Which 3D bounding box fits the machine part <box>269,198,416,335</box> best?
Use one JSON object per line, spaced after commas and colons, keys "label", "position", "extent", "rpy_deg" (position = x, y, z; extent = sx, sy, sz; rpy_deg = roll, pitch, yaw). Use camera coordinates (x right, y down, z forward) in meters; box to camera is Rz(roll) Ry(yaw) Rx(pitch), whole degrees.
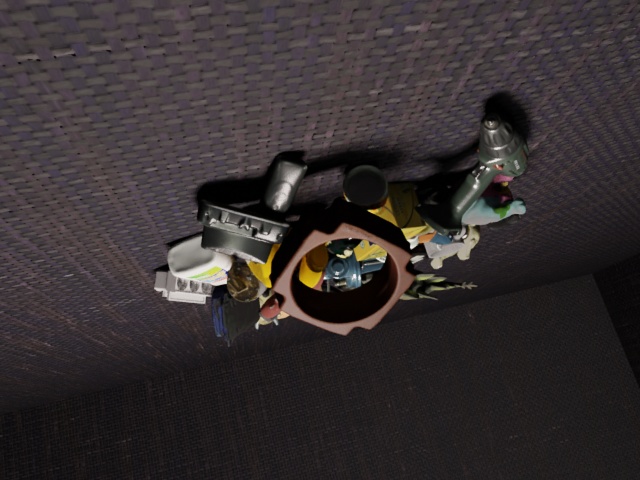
{"label": "machine part", "position": [0.034, 0.045, 0.874], "extent": [0.201, 0.087, 0.201], "rpy_deg": [25, 117, -20]}

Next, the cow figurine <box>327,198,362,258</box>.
{"label": "cow figurine", "position": [0.059, -0.029, 1.007], "extent": [0.068, 0.098, 0.167], "rpy_deg": [-1, 160, -22]}

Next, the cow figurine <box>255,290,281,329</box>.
{"label": "cow figurine", "position": [-0.152, 0.149, 1.358], "extent": [0.085, 0.127, 0.194], "rpy_deg": [-11, 161, -1]}

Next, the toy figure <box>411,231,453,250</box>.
{"label": "toy figure", "position": [0.200, -0.022, 1.119], "extent": [0.155, 0.064, 0.057], "rpy_deg": [12, 177, 20]}

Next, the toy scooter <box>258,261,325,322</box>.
{"label": "toy scooter", "position": [-0.048, 0.086, 1.096], "extent": [0.184, 0.075, 0.135], "rpy_deg": [-42, 169, -32]}

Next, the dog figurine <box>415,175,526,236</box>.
{"label": "dog figurine", "position": [0.278, -0.067, 1.066], "extent": [0.219, 0.108, 0.191], "rpy_deg": [-13, 167, 9]}

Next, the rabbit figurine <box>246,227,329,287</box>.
{"label": "rabbit figurine", "position": [-0.046, 0.003, 0.978], "extent": [0.173, 0.162, 0.121], "rpy_deg": [-26, 158, -28]}

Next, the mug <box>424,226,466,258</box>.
{"label": "mug", "position": [0.265, -0.028, 1.170], "extent": [0.081, 0.107, 0.109], "rpy_deg": [-8, 158, -27]}

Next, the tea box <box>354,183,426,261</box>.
{"label": "tea box", "position": [0.123, -0.033, 1.049], "extent": [0.068, 0.098, 0.169], "rpy_deg": [-6, 160, -28]}

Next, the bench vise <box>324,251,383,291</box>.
{"label": "bench vise", "position": [0.086, 0.064, 1.305], "extent": [0.241, 0.129, 0.223], "rpy_deg": [-9, 166, -5]}

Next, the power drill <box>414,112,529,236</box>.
{"label": "power drill", "position": [0.250, -0.105, 0.881], "extent": [0.232, 0.086, 0.207], "rpy_deg": [0, 128, -57]}

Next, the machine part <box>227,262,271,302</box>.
{"label": "machine part", "position": [-0.127, 0.076, 1.138], "extent": [0.079, 0.079, 0.243], "rpy_deg": [-20, -178, 18]}

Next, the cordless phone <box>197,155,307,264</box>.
{"label": "cordless phone", "position": [-0.105, -0.061, 0.817], "extent": [0.146, 0.089, 0.184], "rpy_deg": [16, 132, -13]}

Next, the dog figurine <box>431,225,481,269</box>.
{"label": "dog figurine", "position": [0.350, -0.018, 1.327], "extent": [0.172, 0.121, 0.190], "rpy_deg": [-23, 176, 38]}

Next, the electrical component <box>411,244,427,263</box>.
{"label": "electrical component", "position": [0.217, 0.030, 1.404], "extent": [0.134, 0.058, 0.115], "rpy_deg": [1, 159, -43]}

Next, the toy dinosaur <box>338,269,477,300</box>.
{"label": "toy dinosaur", "position": [0.249, 0.125, 1.531], "extent": [0.471, 0.105, 0.199], "rpy_deg": [0, -176, -37]}

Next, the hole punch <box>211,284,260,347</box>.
{"label": "hole punch", "position": [-0.207, 0.153, 1.229], "extent": [0.092, 0.142, 0.116], "rpy_deg": [20, -146, 30]}

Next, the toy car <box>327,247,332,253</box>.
{"label": "toy car", "position": [-0.002, -0.003, 1.115], "extent": [0.201, 0.056, 0.073], "rpy_deg": [-1, 166, -34]}

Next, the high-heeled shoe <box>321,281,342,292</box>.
{"label": "high-heeled shoe", "position": [0.027, 0.150, 1.512], "extent": [0.145, 0.086, 0.249], "rpy_deg": [-15, -173, -39]}
